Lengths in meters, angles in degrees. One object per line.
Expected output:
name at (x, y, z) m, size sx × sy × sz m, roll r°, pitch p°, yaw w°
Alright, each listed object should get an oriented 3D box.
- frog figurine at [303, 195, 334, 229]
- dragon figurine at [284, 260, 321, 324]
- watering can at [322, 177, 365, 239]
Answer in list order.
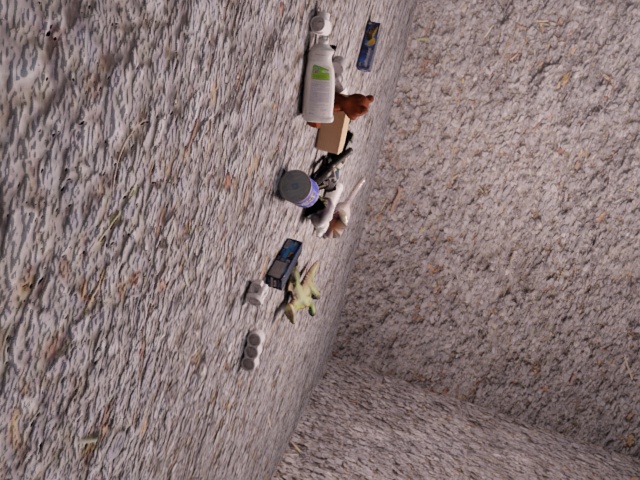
frog figurine at (0.006, -0.103, 2.054) m, size 0.156 × 0.122 × 0.140 m, roll 58°, pitch 28°, yaw -60°
dragon figurine at (-0.074, 0.183, 2.136) m, size 0.237 × 0.122 × 0.420 m, roll 81°, pitch 17°, yaw -48°
watering can at (0.103, -0.135, 2.418) m, size 0.343 × 0.104 × 0.228 m, roll -57°, pitch -176°, yaw 19°
